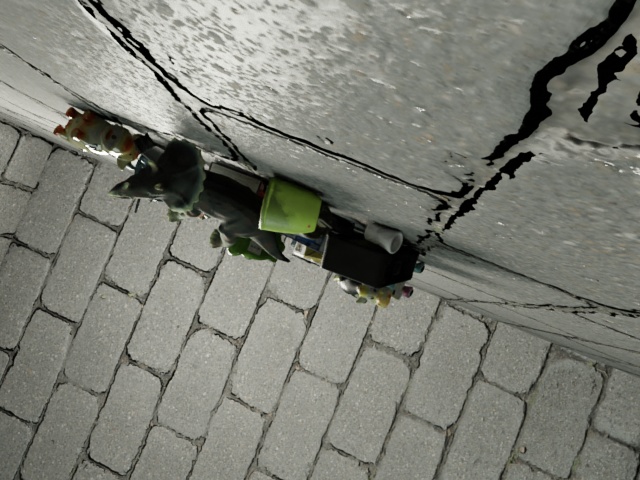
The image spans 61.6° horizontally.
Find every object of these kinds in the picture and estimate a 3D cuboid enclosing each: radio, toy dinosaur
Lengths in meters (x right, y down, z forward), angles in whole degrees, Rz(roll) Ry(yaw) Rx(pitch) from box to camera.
[{"bbox_3d":[0.109,0.038,1.099,0.131,0.073,0.229,20,-169,26],"label":"radio"},{"bbox_3d":[-0.176,-0.061,1.011,0.404,0.131,0.192,25,163,-27],"label":"toy dinosaur"}]

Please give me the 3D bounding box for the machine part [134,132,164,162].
[{"bbox_3d":[-0.323,-0.170,1.096,0.084,0.039,0.138,-11,160,13],"label":"machine part"}]

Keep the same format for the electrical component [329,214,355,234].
[{"bbox_3d":[0.009,-0.037,1.161,0.119,0.047,0.075,22,177,-17],"label":"electrical component"}]

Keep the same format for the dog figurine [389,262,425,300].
[{"bbox_3d":[0.148,0.069,1.421,0.219,0.108,0.191,23,-171,33],"label":"dog figurine"}]

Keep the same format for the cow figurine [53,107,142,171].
[{"bbox_3d":[-0.447,-0.207,1.107,0.195,0.085,0.127,16,168,41],"label":"cow figurine"}]

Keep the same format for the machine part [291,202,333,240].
[{"bbox_3d":[-0.048,-0.049,1.077,0.079,0.079,0.243,24,177,-29],"label":"machine part"}]

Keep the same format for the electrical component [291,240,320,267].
[{"bbox_3d":[-0.022,0.012,1.592,0.134,0.115,0.058,23,175,-40],"label":"electrical component"}]

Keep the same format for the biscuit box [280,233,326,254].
[{"bbox_3d":[-0.003,-0.004,1.266,0.203,0.059,0.062,26,-178,22],"label":"biscuit box"}]

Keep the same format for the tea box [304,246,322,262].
[{"bbox_3d":[0.024,0.013,1.380,0.068,0.098,0.169,12,173,18],"label":"tea box"}]

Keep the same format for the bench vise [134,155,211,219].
[{"bbox_3d":[-0.354,-0.128,1.273,0.241,0.129,0.223,-8,148,47],"label":"bench vise"}]

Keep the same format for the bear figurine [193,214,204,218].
[{"bbox_3d":[-0.269,-0.115,1.379,0.196,0.132,0.120,-3,174,29],"label":"bear figurine"}]

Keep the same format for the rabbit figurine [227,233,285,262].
[{"bbox_3d":[-0.168,-0.009,1.356,0.159,0.121,0.170,16,174,-33],"label":"rabbit figurine"}]

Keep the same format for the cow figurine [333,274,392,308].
[{"bbox_3d":[0.091,0.097,1.160,0.098,0.068,0.167,15,-176,-16],"label":"cow figurine"}]

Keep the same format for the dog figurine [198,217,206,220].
[{"bbox_3d":[-0.330,-0.135,1.577,0.172,0.121,0.191,20,166,-40],"label":"dog figurine"}]
